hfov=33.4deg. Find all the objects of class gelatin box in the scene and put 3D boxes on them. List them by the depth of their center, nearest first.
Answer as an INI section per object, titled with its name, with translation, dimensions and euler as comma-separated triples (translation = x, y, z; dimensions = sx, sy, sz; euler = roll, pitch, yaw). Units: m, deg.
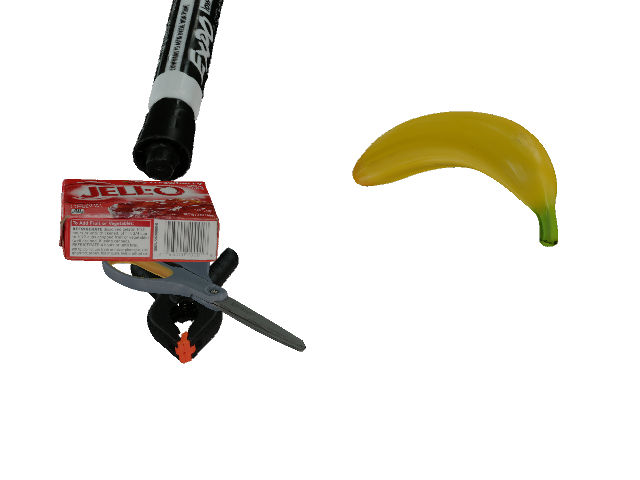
[gelatin box]
translation = -0.108, -0.014, 0.631
dimensions = 0.089, 0.030, 0.073
euler = 1, 19, -13

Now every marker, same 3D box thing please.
[marker]
translation = -0.048, -0.064, 0.377
dimensions = 0.020, 0.020, 0.121
euler = 0, 44, 3

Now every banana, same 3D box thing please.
[banana]
translation = 0.089, -0.053, 0.703
dimensions = 0.037, 0.069, 0.198
euler = 27, -2, -36

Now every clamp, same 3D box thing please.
[clamp]
translation = -0.136, 0.063, 1.149
dimensions = 0.120, 0.039, 0.171
euler = -16, 40, -7

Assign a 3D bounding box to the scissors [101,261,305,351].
[scissors]
translation = -0.080, 0.035, 0.850
dimensions = 0.202, 0.016, 0.096
euler = 17, 30, 22
